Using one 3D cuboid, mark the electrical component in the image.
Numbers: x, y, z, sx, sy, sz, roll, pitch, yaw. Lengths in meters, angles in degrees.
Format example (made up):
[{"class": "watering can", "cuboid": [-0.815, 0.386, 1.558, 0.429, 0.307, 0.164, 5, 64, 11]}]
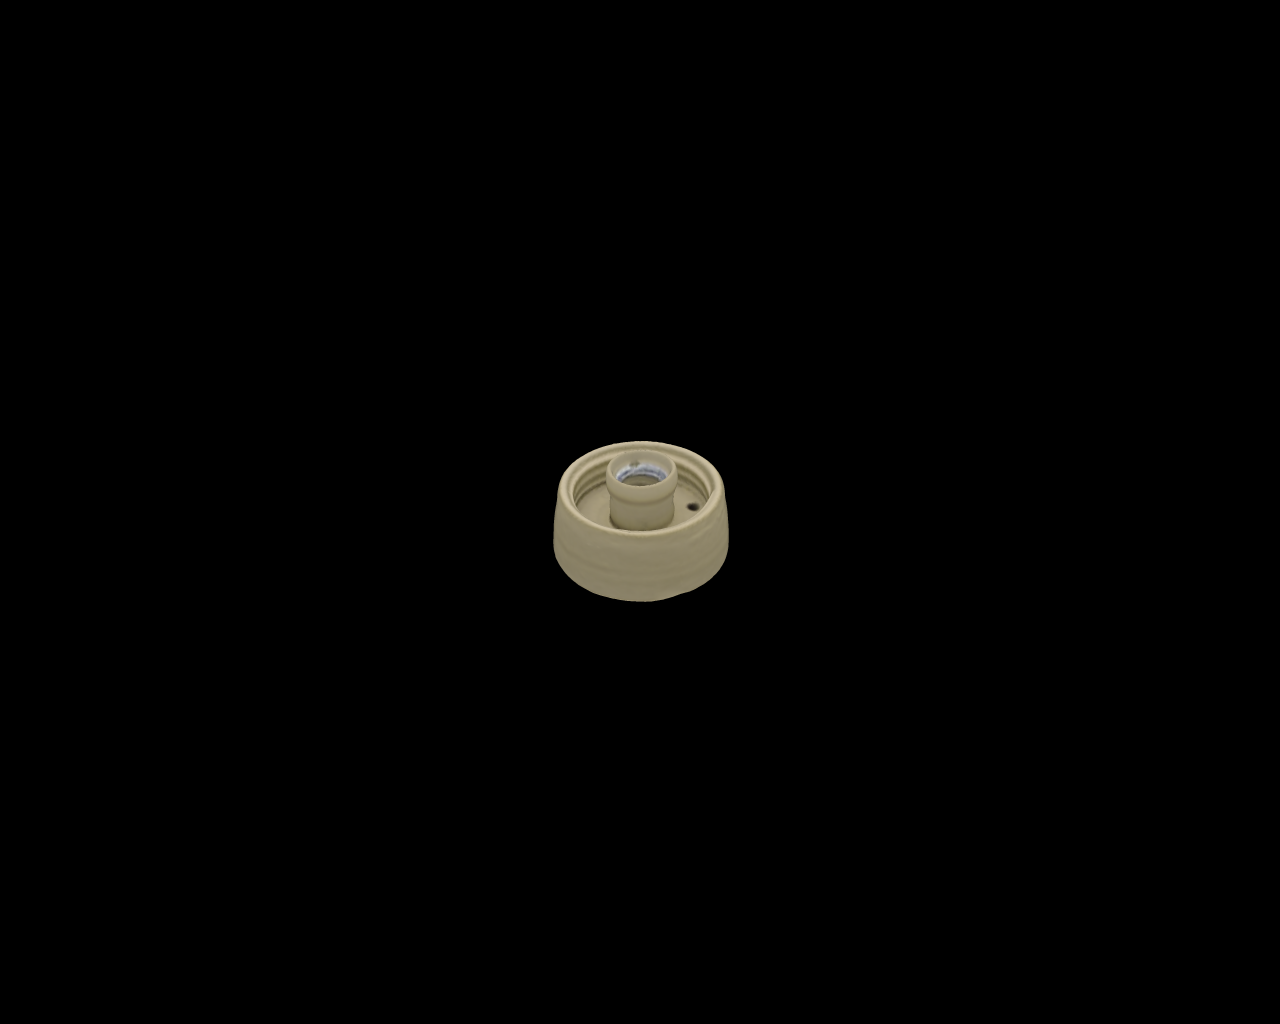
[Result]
[{"class": "electrical component", "cuboid": [0.001, -0.003, 0.650, 0.108, 0.060, 0.108, 0, 36, 0]}]
